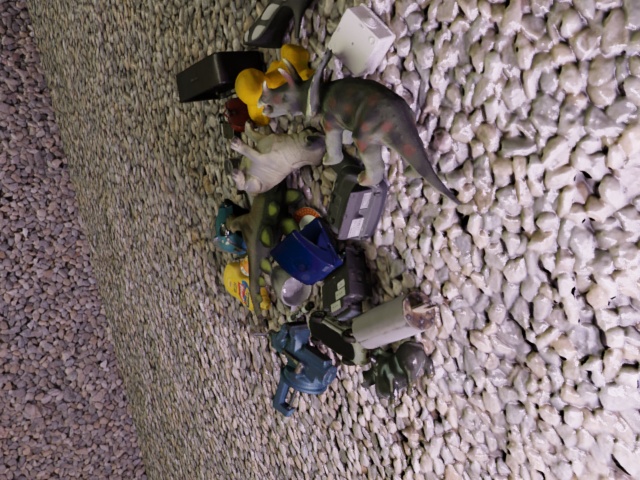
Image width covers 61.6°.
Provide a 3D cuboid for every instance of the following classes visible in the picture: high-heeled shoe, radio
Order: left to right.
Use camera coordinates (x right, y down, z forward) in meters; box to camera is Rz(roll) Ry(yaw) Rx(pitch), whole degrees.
[{"bbox_3d":[-0.239,-0.386,1.280,0.230,0.131,0.073,3,105,52],"label":"radio"},{"bbox_3d":[-0.095,-0.477,1.107,0.249,0.086,0.145,16,106,49],"label":"high-heeled shoe"}]

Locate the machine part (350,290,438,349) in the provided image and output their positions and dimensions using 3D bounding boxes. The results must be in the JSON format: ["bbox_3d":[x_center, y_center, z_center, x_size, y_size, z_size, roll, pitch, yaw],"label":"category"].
[{"bbox_3d":[0.138,0.155,1.027,0.243,0.079,0.079,-38,72,52],"label":"machine part"}]

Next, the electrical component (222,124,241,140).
[{"bbox_3d":[-0.233,-0.284,1.402,0.063,0.021,0.093,19,118,49],"label":"electrical component"}]

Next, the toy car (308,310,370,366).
[{"bbox_3d":[0.038,0.216,1.199,0.202,0.056,0.073,22,119,50],"label":"toy car"}]

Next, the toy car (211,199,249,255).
[{"bbox_3d":[-0.235,-0.023,1.387,0.103,0.109,0.162,-35,50,23],"label":"toy car"}]

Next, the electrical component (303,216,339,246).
[{"bbox_3d":[-0.002,-0.003,1.144,0.075,0.048,0.119,47,133,27],"label":"electrical component"}]

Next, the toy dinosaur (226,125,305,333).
[{"bbox_3d":[-0.131,-0.029,1.248,0.199,0.105,0.470,21,108,52],"label":"toy dinosaur"}]

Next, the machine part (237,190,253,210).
[{"bbox_3d":[-0.175,-0.105,1.382,0.084,0.039,0.139,-30,77,45],"label":"machine part"}]

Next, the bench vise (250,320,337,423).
[{"bbox_3d":[-0.070,0.327,1.313,0.224,0.129,0.240,24,104,25],"label":"bench vise"}]

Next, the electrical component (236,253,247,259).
[{"bbox_3d":[-0.220,0.014,1.476,0.102,0.045,0.078,-11,93,54],"label":"electrical component"}]

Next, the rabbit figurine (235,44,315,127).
[{"bbox_3d":[-0.104,-0.314,1.094,0.162,0.173,0.122,-35,78,47],"label":"rabbit figurine"}]

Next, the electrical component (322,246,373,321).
[{"bbox_3d":[0.053,0.094,1.099,0.115,0.058,0.134,-39,48,55],"label":"electrical component"}]

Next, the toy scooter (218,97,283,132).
[{"bbox_3d":[-0.178,-0.288,1.232,0.184,0.135,0.075,2,105,54],"label":"toy scooter"}]

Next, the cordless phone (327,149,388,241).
[{"bbox_3d":[0.047,-0.097,1.070,0.184,0.089,0.146,54,141,43],"label":"cordless phone"}]

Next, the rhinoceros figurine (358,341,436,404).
[{"bbox_3d":[0.142,0.260,1.062,0.112,0.073,0.190,60,142,16],"label":"rhinoceros figurine"}]

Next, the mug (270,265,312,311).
[{"bbox_3d":[-0.078,0.111,1.304,0.107,0.081,0.109,38,138,53],"label":"mug"}]

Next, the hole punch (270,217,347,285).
[{"bbox_3d":[-0.027,0.031,1.081,0.142,0.092,0.116,-40,76,46],"label":"hole punch"}]

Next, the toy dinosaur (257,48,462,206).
[{"bbox_3d":[0.077,-0.206,0.908,0.405,0.131,0.191,26,144,35],"label":"toy dinosaur"}]

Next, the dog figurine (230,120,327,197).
[{"bbox_3d":[-0.073,-0.153,1.107,0.191,0.121,0.172,12,142,11],"label":"dog figurine"}]
